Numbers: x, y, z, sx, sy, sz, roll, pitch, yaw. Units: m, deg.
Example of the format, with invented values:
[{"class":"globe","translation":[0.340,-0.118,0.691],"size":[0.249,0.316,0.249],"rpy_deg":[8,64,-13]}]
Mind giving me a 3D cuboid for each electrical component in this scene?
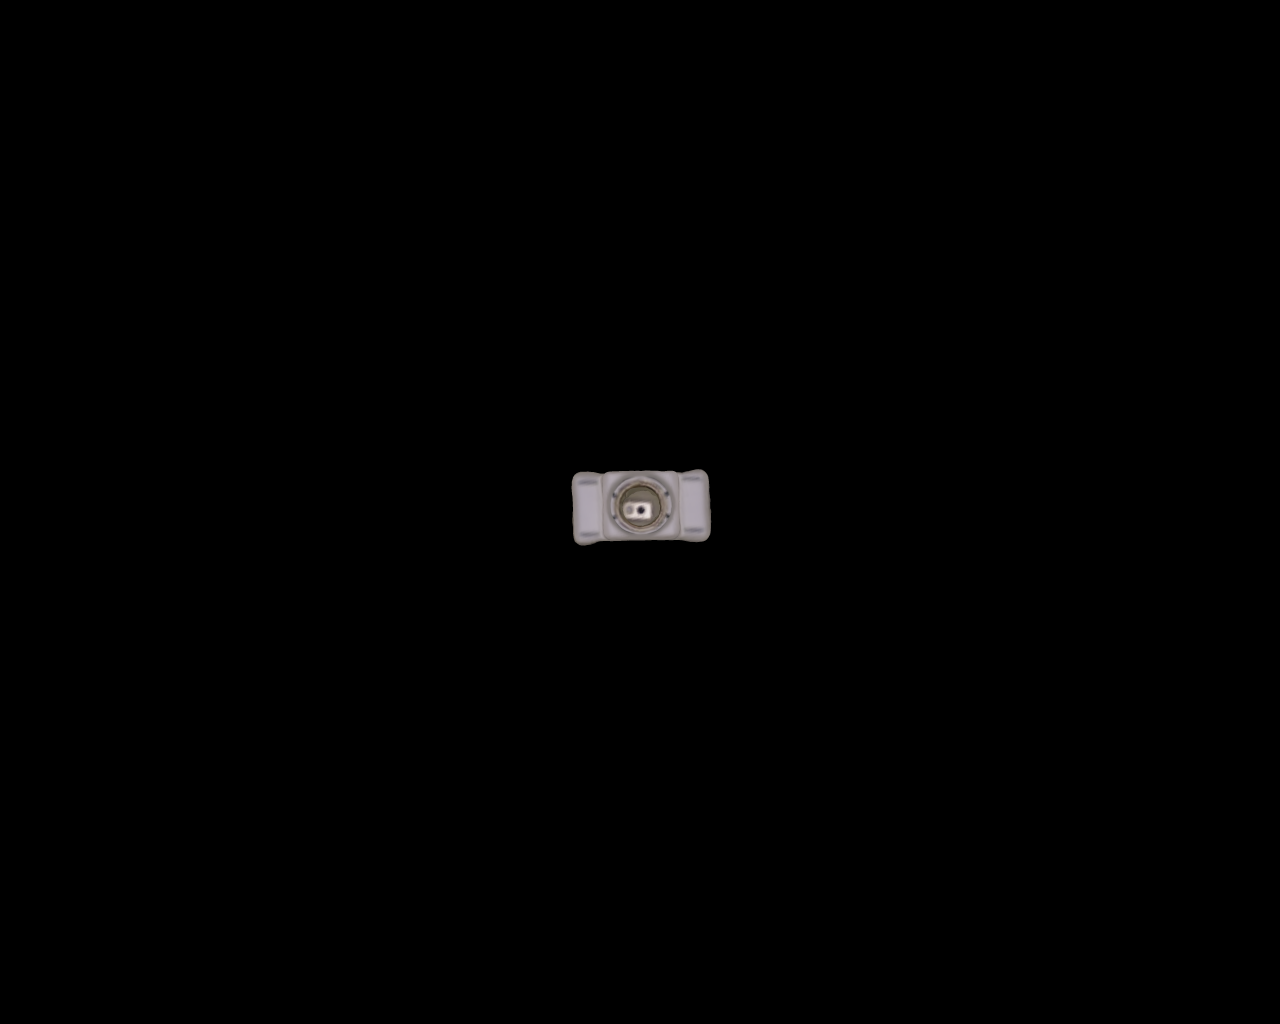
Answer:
[{"class":"electrical component","translation":[0.001,-0.003,0.650],"size":[0.081,0.042,0.063],"rpy_deg":[0,-4,0]}]
